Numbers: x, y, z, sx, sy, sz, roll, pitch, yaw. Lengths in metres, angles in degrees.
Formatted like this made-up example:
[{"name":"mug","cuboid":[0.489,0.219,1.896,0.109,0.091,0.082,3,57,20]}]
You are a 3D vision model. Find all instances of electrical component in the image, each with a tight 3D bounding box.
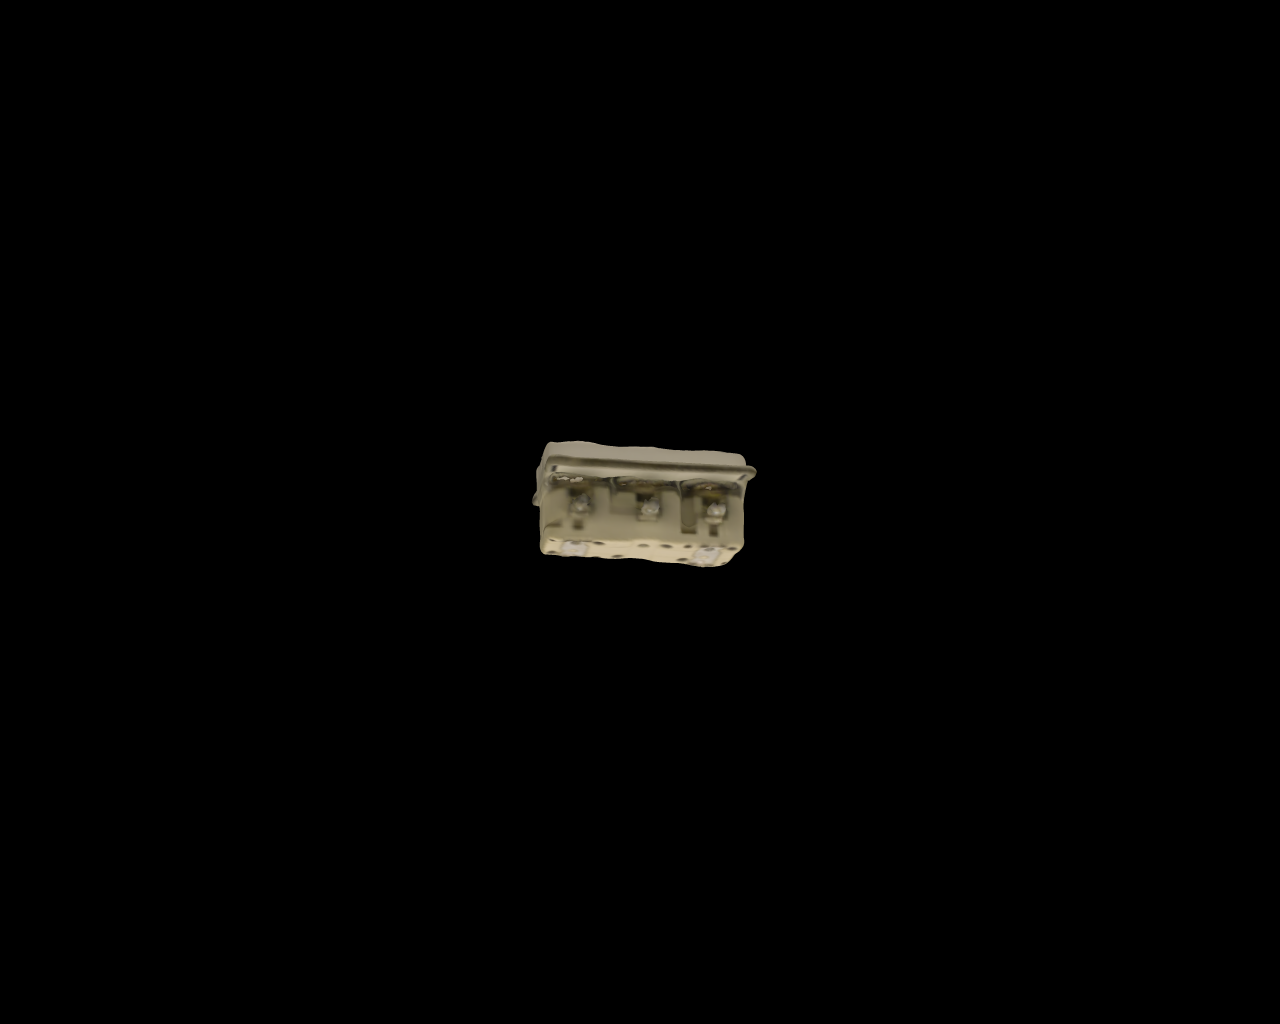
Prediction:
[{"name":"electrical component","cuboid":[0.001,-0.003,0.650,0.121,0.063,0.078,4,-19,-12]}]
